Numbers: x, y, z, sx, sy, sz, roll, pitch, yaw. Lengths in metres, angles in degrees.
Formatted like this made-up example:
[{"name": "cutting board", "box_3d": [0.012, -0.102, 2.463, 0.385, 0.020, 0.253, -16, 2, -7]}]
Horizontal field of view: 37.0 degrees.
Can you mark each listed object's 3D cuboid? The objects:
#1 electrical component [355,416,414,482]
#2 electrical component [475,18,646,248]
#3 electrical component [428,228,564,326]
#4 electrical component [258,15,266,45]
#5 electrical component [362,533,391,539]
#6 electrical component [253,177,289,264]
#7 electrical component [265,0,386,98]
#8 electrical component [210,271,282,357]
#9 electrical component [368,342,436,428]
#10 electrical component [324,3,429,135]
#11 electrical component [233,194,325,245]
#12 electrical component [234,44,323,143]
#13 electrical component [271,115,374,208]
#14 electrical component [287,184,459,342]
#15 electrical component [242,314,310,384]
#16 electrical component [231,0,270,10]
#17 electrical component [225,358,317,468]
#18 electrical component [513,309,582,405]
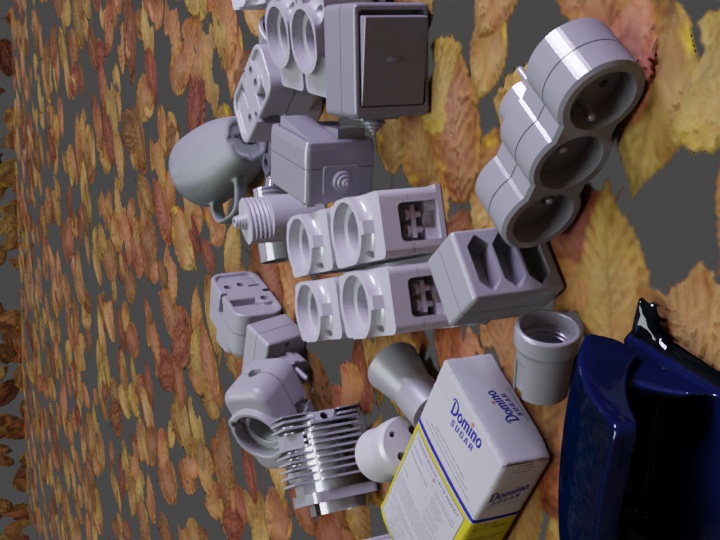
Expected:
[{"name": "electrical component", "box_3d": [0.026, 0.142, 0.852, 0.055, 0.045, 0.045, 139, 121, -60]}, {"name": "electrical component", "box_3d": [0.104, -0.086, 0.616, 0.138, 0.052, 0.073, 110, 144, -44]}, {"name": "electrical component", "box_3d": [0.078, 0.011, 0.682, 0.076, 0.066, 0.047, 126, 132, -56]}, {"name": "electrical component", "box_3d": [-0.077, -0.202, 0.995, 0.065, 0.044, 0.044, 115, 141, -56]}, {"name": "electrical component", "box_3d": [0.033, 0.258, 0.859, 0.089, 0.050, 0.055, -126, 37, -47]}, {"name": "electrical component", "box_3d": [-0.080, -0.049, 1.034, 0.043, 0.043, 0.081, 161, 101, -65]}, {"name": "electrical component", "box_3d": [-0.032, -0.235, 0.842, 0.105, 0.060, 0.186, 30, 129, 60]}, {"name": "electrical component", "box_3d": [-0.122, 0.049, 1.139, 0.095, 0.054, 0.059, -133, 43, -52]}, {"name": "electrical component", "box_3d": [0.040, 0.090, 0.815, 0.065, 0.044, 0.044, 47, 137, 45]}, {"name": "electrical component", "box_3d": [0.014, -0.146, 0.786, 0.061, 0.062, 0.096, -157, 64, -62]}, {"name": "electrical component", "box_3d": [-0.077, -0.047, 0.983, 0.043, 0.081, 0.043, 173, 90, -65]}, {"name": "electrical component", "box_3d": [-0.071, -0.159, 0.969, 0.095, 0.059, 0.053, 127, 131, -56]}, {"name": "electrical component", "box_3d": [-0.030, -0.092, 0.894, 0.096, 0.062, 0.061, -144, 52, -58]}, {"name": "electrical component", "box_3d": [0.000, 0.000, 0.854, 0.186, 0.060, 0.105, 168, 95, -65]}, {"name": "electrical component", "box_3d": [-0.075, 0.094, 1.057, 0.077, 0.047, 0.065, 39, 132, 39]}, {"name": "electrical component", "box_3d": [-0.085, -0.264, 0.976, 0.089, 0.056, 0.050, -162, 68, -63]}, {"name": "electrical component", "box_3d": [-0.083, 0.139, 1.017, 0.054, 0.059, 0.095, -9, 118, 35]}, {"name": "electrical component", "box_3d": [0.112, 0.053, 0.652, 0.040, 0.040, 0.046, -131, 35, -51]}]
